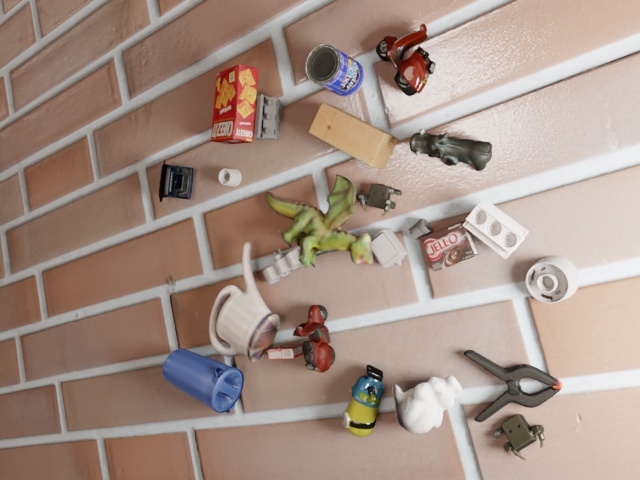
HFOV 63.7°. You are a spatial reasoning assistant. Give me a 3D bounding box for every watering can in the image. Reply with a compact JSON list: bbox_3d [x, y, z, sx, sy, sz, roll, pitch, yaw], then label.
[{"bbox_3d":[-0.211,0.199,1.494,0.226,0.104,0.344,29,103,26],"label":"watering can"}]

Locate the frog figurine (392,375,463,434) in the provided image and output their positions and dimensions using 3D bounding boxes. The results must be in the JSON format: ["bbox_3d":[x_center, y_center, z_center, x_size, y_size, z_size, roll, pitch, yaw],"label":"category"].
[{"bbox_3d":[0.261,0.389,1.219,0.159,0.125,0.135,-13,117,20],"label":"frog figurine"}]

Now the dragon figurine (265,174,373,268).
[{"bbox_3d":[0.004,-0.070,1.384,0.241,0.121,0.418,-43,56,12],"label":"dragon figurine"}]
